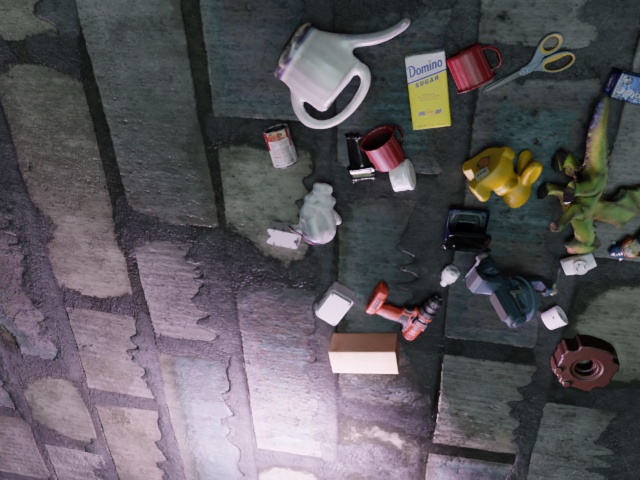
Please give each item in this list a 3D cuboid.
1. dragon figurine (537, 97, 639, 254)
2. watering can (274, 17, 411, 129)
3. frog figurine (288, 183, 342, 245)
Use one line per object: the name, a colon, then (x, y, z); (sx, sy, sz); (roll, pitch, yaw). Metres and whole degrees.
dragon figurine: (0.680, -0.125, 1.236); (0.242, 0.125, 0.401); (9, 123, -12)
watering can: (0.032, -0.422, 1.202); (0.224, 0.106, 0.342); (37, 120, -6)
frog figurine: (0.004, -0.070, 1.400); (0.137, 0.125, 0.157); (16, 118, -35)
